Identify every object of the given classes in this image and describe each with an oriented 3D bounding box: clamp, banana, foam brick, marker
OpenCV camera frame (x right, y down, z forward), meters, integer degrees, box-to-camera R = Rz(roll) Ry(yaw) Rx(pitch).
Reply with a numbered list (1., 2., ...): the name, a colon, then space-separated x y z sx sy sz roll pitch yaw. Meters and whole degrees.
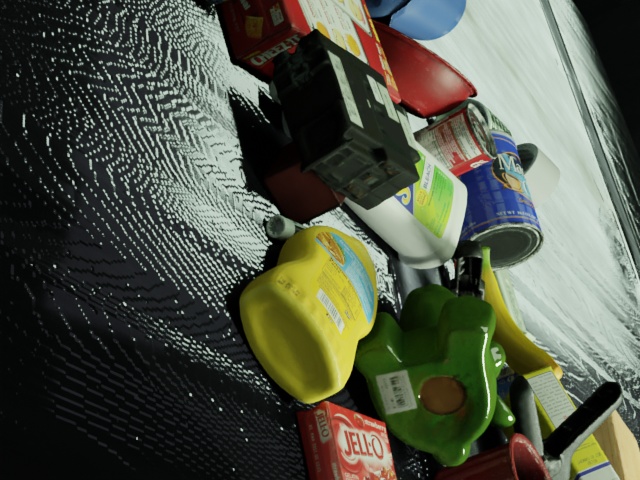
1. clamp: 0.151 0.048 1.094 0.210 0.036 0.164 -71 164 -64
2. banana: 0.206 0.097 1.175 0.070 0.037 0.198 90 -19 -44
3. foam brick: -0.008 -0.054 0.904 0.053 0.051 0.078 57 24 -16
4. clamp: 0.214 0.197 0.988 0.039 0.120 0.171 -118 -146 -58
5. marker: -0.006 0.001 0.893 0.121 0.020 0.020 22 47 -58

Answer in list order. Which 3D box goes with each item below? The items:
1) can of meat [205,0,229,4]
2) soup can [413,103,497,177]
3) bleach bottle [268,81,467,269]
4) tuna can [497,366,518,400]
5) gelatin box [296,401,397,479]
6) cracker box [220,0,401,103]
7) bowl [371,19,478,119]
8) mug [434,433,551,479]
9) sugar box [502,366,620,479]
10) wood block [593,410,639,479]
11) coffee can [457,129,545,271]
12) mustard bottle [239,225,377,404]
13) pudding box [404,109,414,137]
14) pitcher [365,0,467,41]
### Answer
1. can of meat: -0.105 -0.261 0.904 0.083 0.058 0.102 30 41 -56
2. soup can: 0.138 -0.101 1.198 0.068 0.102 0.068 47 28 -35
3. bleach bottle: 0.041 -0.072 1.006 0.250 0.068 0.102 36 61 -39
4. tuna can: 0.226 0.180 1.187 0.086 0.034 0.086 47 28 -36
5. gelatin box: 0.024 0.162 0.774 0.089 0.030 0.073 32 39 -52
6. cracker box: -0.019 -0.218 1.026 0.213 0.072 0.164 21 47 -57
7. bowl: 0.094 -0.182 1.193 0.162 0.055 0.162 32 1 -1
8. mug: 0.155 0.234 0.915 0.117 0.082 0.093 65 23 2
9. sugar box: 0.243 0.225 1.062 0.093 0.048 0.176 103 -33 -53
10. wood block: 0.312 0.294 1.182 0.090 0.090 0.206 51 26 -31
11. coffee can: 0.201 -0.047 1.277 0.102 0.103 0.140 36 36 -48
12. mustard bottle: 0.003 0.040 0.819 0.096 0.058 0.191 56 24 -9
13. pudding box: 0.070 -0.107 1.143 0.089 0.039 0.113 29 39 -52
14. pitcher: 0.104 -0.332 1.329 0.145 0.149 0.242 44 15 15
